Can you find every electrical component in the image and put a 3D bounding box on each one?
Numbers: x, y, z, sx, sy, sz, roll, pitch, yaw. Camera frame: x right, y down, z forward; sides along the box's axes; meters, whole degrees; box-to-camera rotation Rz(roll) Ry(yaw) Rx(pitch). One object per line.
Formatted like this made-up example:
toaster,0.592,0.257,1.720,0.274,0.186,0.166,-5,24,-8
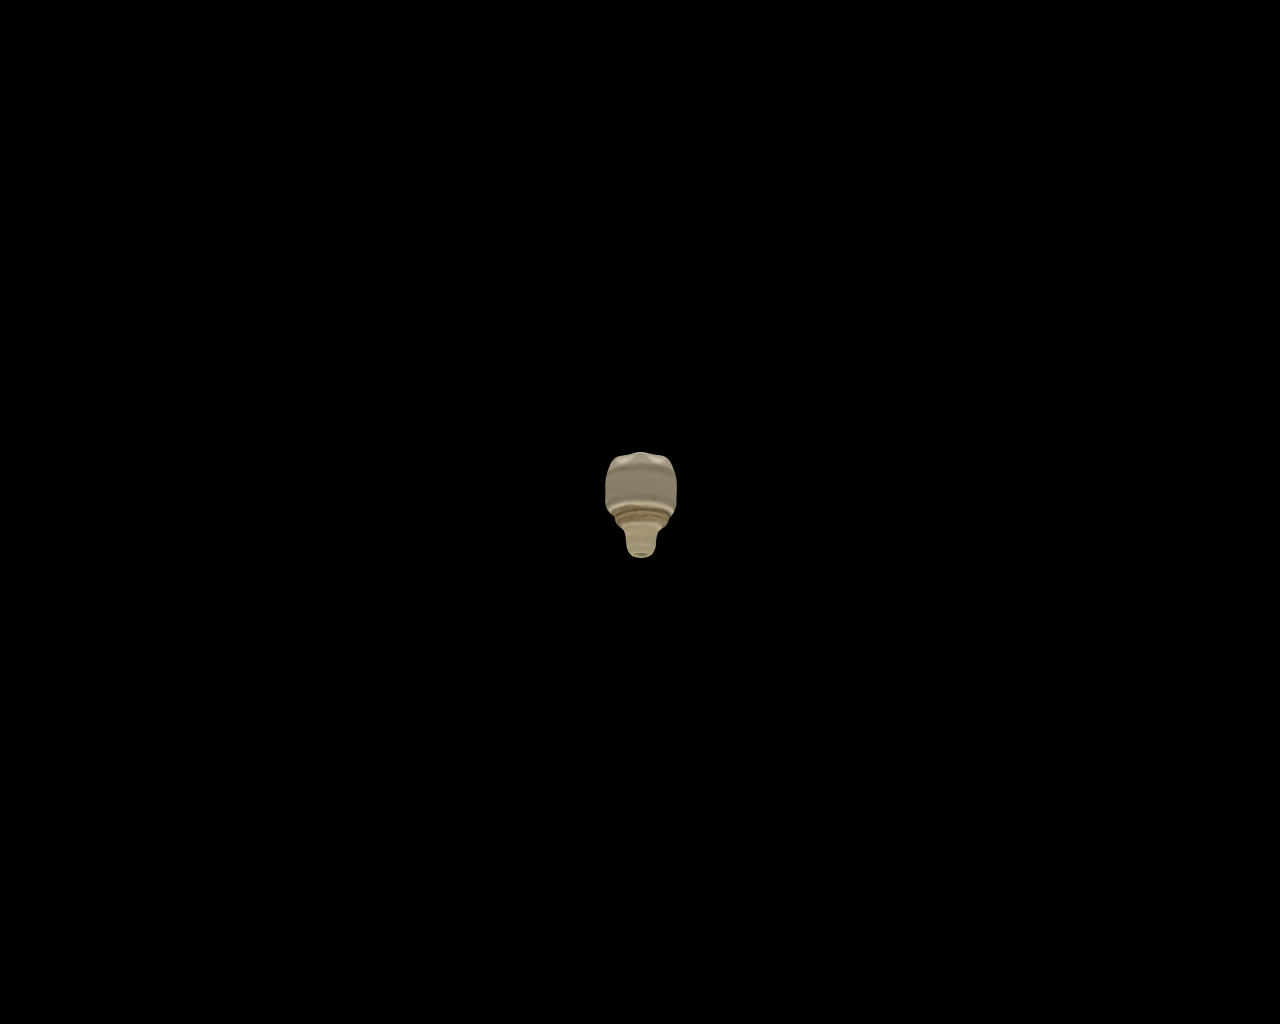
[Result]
electrical component,0.001,-0.003,0.650,0.043,0.062,0.043,0,-19,0
